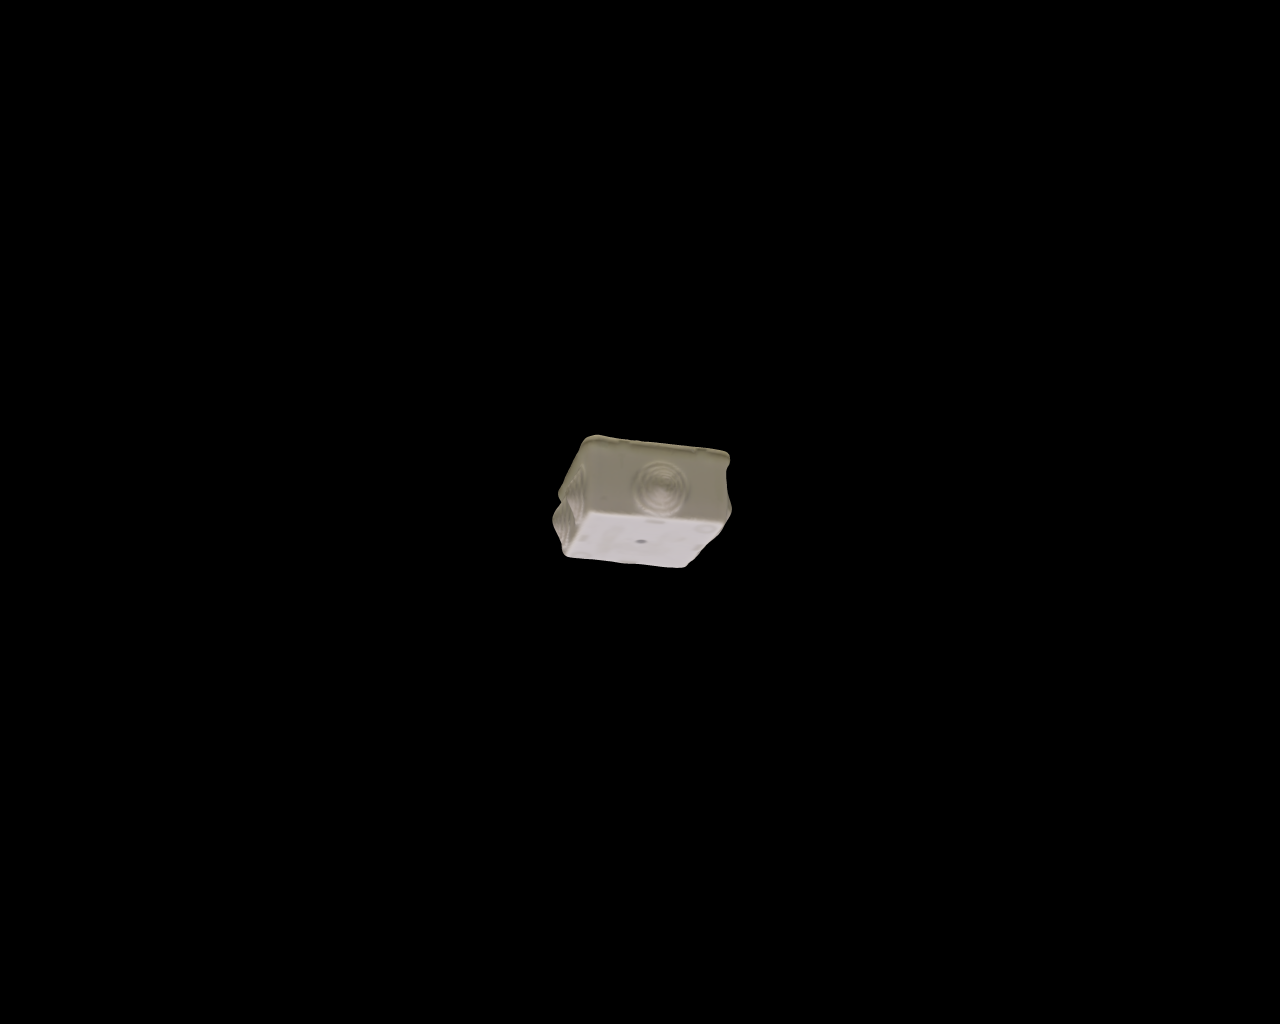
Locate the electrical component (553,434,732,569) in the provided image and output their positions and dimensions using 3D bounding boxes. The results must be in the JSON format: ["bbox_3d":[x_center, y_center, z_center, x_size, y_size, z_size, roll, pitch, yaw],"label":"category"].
[{"bbox_3d":[0.001,-0.003,0.650,0.100,0.048,0.099,6,-23,-14],"label":"electrical component"}]
